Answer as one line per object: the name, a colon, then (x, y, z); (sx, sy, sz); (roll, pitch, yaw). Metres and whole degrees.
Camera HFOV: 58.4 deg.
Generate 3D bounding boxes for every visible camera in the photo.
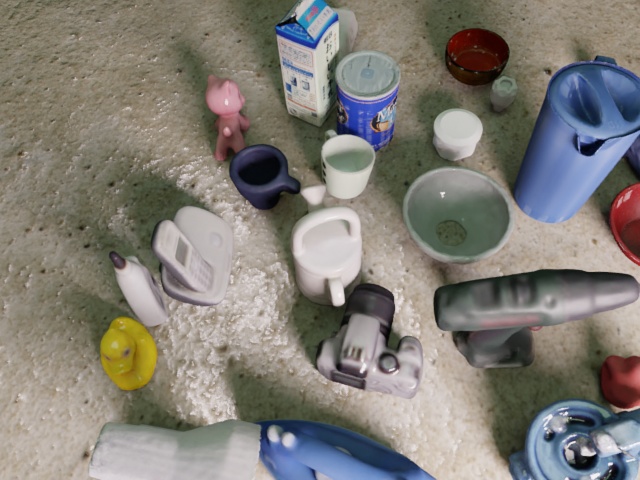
camera: (0.077, 0.131, 0.784); (0.143, 0.101, 0.137); (13, 63, 9)

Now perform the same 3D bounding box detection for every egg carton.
egg carton: (0.012, -0.378, 1.079); (0.107, 0.069, 0.150); (9, 62, 7)

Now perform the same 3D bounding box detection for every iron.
iron: (0.012, 0.272, 0.686); (0.257, 0.141, 0.119); (22, 65, 14)

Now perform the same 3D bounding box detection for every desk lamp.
desk lamp: (-0.159, 0.265, 0.656); (0.203, 0.214, 0.118); (8, 62, 7)

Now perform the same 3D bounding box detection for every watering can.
watering can: (0.005, 0.003, 0.802); (0.101, 0.194, 0.172); (-31, 65, -14)

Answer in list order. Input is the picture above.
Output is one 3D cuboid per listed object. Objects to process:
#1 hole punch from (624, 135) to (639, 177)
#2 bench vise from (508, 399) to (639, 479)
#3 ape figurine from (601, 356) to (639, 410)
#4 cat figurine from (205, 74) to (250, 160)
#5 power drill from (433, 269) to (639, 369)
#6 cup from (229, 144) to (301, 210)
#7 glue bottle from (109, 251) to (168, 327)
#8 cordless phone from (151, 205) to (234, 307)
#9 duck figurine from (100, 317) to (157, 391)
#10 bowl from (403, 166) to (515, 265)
hole punch: (0.557, -0.159, 0.929); (0.109, 0.091, 0.101); (-19, 62, -8)
bench vise: (0.331, 0.220, 0.658); (0.208, 0.220, 0.121); (-32, 65, -14)
ape figurine: (0.413, 0.179, 0.750); (0.076, 0.092, 0.077); (-36, 66, -16)
cat figurine: (-0.159, -0.216, 0.971); (0.067, 0.118, 0.127); (-7, 61, -1)
power drill: (0.255, 0.099, 0.733); (0.229, 0.208, 0.075); (-3, 61, 1)
cup: (-0.080, -0.086, 0.911); (0.117, 0.095, 0.092); (23, 65, 14)
glue bottle: (-0.257, 0.058, 0.794); (0.037, 0.173, 0.078); (-20, 62, -8)
cordless phone: (-0.186, 0.002, 0.815); (0.094, 0.185, 0.147); (-1, 61, 2)
duck figurine: (-0.275, 0.149, 0.795); (0.077, 0.086, 0.104); (-16, 62, -6)
bowl: (0.207, -0.027, 0.879); (0.167, 0.075, 0.167); (-1, 62, 2)
